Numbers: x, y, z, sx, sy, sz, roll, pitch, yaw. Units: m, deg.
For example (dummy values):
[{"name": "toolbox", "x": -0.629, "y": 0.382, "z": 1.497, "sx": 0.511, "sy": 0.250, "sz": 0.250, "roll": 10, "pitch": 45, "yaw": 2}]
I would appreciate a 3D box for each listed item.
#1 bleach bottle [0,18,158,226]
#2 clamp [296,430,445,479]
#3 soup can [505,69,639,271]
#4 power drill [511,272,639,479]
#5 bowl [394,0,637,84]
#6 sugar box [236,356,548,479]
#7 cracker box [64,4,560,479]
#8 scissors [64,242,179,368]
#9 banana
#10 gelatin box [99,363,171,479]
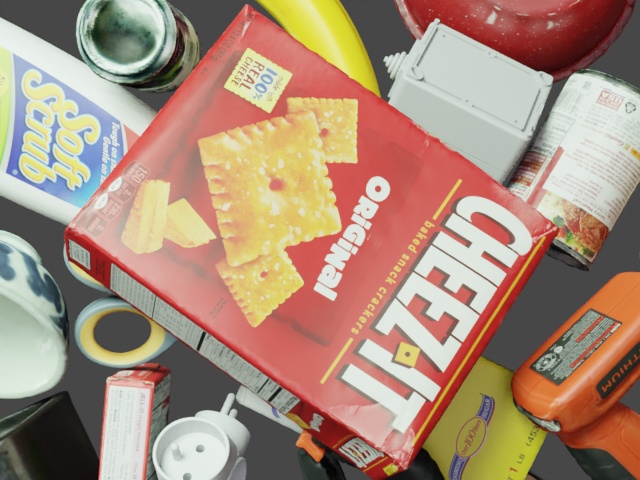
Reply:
[{"name": "bleach bottle", "x": -0.138, "y": -0.059, "z": 0.640, "sx": 0.251, "sy": 0.068, "sz": 0.102, "roll": 24, "pitch": 91, "yaw": -3}, {"name": "clamp", "x": 0.047, "y": 0.172, "z": 0.619, "sx": 0.171, "sy": 0.039, "sz": 0.120, "roll": 37, "pitch": 107, "yaw": 0}, {"name": "soup can", "x": 0.156, "y": -0.042, "z": 0.638, "sx": 0.068, "sy": 0.068, "sz": 0.102, "roll": 30, "pitch": 89, "yaw": -1}, {"name": "power drill", "x": 0.214, "y": 0.110, "z": 0.621, "sx": 0.184, "sy": 0.057, "sz": 0.187, "roll": -42, "pitch": 108, "yaw": -8}, {"name": "bowl", "x": 0.123, "y": -0.175, "z": 0.645, "sx": 0.162, "sy": 0.055, "sz": 0.162, "roll": 0, "pitch": 90, "yaw": 0}, {"name": "sugar box", "x": 0.046, "y": 0.094, "z": 0.648, "sx": 0.176, "sy": 0.048, "sz": 0.093, "roll": 26, "pitch": 90, "yaw": -2}, {"name": "cracker box", "x": -0.004, "y": 0.001, "z": 0.578, "sx": 0.213, "sy": 0.072, "sz": 0.164, "roll": 35, "pitch": 71, "yaw": 2}, {"name": "scissors", "x": -0.056, "y": 0.048, "z": 0.622, "sx": 0.201, "sy": 0.016, "sz": 0.096, "roll": 20, "pitch": 104, "yaw": -4}, {"name": "banana", "x": -0.006, "y": -0.112, "z": 0.655, "sx": 0.070, "sy": 0.037, "sz": 0.198, "roll": -35, "pitch": 89, "yaw": 17}, {"name": "gelatin box", "x": -0.110, "y": 0.121, "z": 0.633, "sx": 0.030, "sy": 0.073, "sz": 0.089, "roll": 4, "pitch": 90, "yaw": 0}]
